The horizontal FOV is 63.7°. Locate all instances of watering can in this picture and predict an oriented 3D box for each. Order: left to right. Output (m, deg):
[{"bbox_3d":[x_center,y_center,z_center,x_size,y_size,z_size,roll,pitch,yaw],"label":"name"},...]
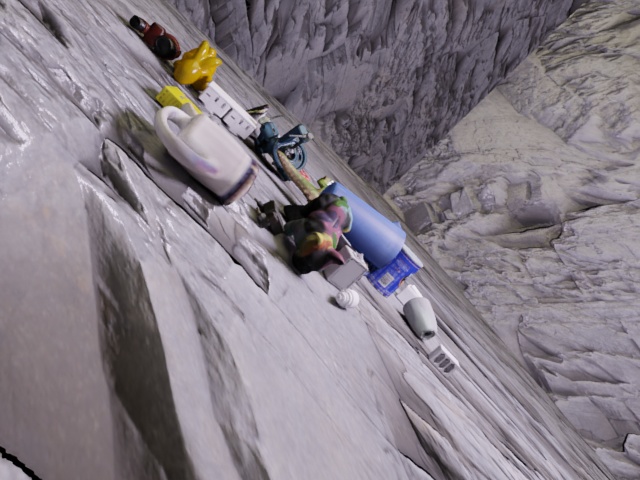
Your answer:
[{"bbox_3d":[-0.223,-0.187,1.029,0.222,0.103,0.353,43,12,-19],"label":"watering can"}]

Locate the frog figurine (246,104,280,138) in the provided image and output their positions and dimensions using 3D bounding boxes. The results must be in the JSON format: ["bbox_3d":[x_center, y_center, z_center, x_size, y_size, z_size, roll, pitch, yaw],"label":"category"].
[{"bbox_3d":[-0.203,-0.373,1.768,0.139,0.123,0.157,-129,-153,-64],"label":"frog figurine"}]

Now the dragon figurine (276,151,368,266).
[{"bbox_3d":[0.004,-0.072,1.440,0.408,0.121,0.247,42,20,-12],"label":"dragon figurine"}]
